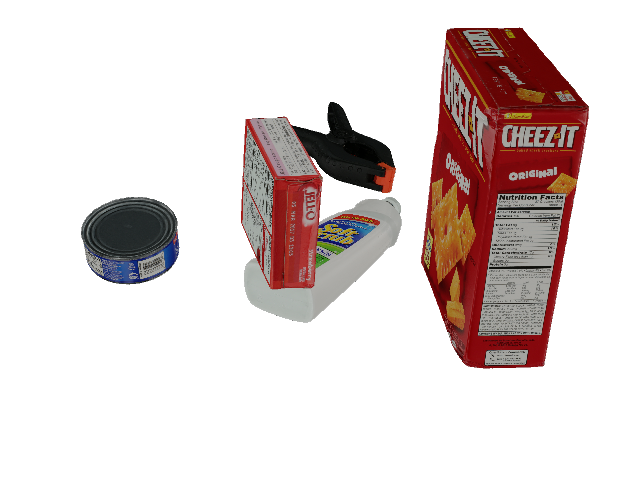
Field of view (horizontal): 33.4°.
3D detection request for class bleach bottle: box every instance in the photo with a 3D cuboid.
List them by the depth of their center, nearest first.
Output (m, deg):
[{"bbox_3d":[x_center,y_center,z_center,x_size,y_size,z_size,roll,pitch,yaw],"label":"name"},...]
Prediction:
[{"bbox_3d":[0.019,0.008,1.317,0.103,0.068,0.250,18,36,28],"label":"bleach bottle"}]

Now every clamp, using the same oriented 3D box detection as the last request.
[{"bbox_3d":[0.008,-0.098,1.120,0.120,0.039,0.172,-17,36,-25],"label":"clamp"}]

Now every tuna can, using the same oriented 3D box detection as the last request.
[{"bbox_3d":[-0.171,0.000,0.963,0.086,0.034,0.086,0,41,0],"label":"tuna can"}]

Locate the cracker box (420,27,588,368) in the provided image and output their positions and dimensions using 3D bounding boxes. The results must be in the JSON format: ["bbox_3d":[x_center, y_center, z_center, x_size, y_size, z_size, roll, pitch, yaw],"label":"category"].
[{"bbox_3d":[0.131,-0.035,0.815,0.072,0.214,0.164,-2,30,-7],"label":"cracker box"}]

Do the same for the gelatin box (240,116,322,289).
[{"bbox_3d":[-0.024,-0.023,0.637,0.030,0.073,0.089,-4,30,-15],"label":"gelatin box"}]
